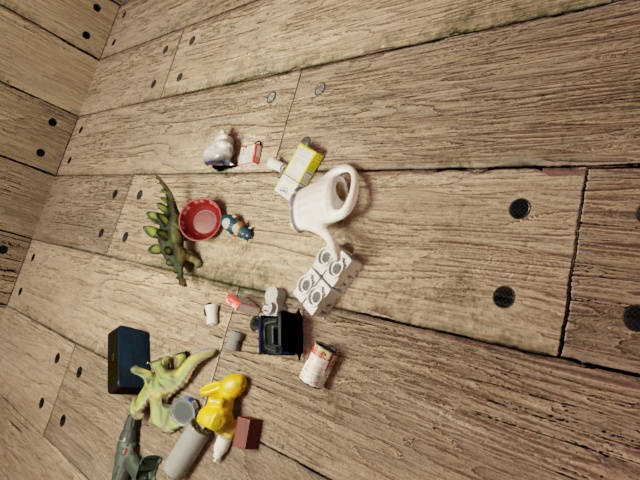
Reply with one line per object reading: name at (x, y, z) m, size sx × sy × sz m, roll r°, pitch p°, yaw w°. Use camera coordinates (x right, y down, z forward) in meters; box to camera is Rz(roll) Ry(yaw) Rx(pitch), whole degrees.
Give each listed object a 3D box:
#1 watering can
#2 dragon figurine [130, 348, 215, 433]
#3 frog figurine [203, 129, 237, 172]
watering can at (0.004, -0.073, 1.447) m, size 0.222 × 0.102 × 0.356 m, roll -16°, pitch 45°, yaw 35°
dragon figurine at (-0.488, 0.499, 1.683) m, size 0.407 × 0.122 × 0.245 m, roll -17°, pitch 78°, yaw 28°
frog figurine at (-0.374, -0.344, 1.923) m, size 0.136 × 0.123 × 0.161 m, roll -22°, pitch 69°, yaw 57°
